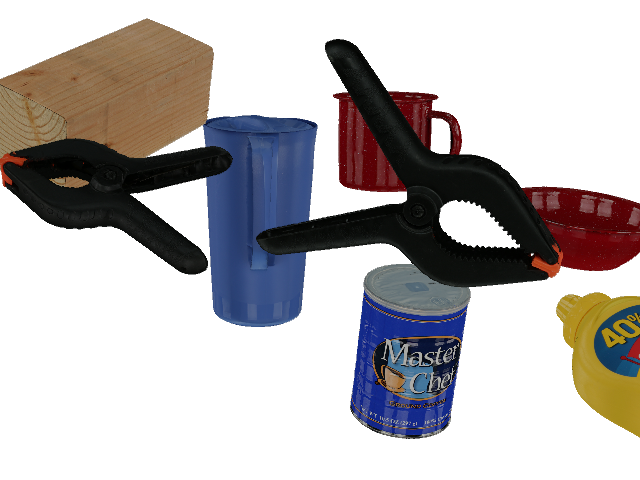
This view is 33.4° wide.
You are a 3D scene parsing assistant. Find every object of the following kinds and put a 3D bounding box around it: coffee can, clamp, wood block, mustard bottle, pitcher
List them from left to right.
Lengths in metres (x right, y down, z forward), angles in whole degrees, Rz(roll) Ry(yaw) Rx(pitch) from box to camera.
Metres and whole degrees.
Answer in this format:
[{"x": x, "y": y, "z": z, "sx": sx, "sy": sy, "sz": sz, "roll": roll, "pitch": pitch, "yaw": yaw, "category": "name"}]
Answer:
[{"x": -0.201, "y": -0.128, "z": 1.011, "sx": 0.090, "sy": 0.091, "sz": 0.205, "roll": 27, "pitch": 38, "yaw": 21, "category": "wood block"}, {"x": -0.149, "y": -0.044, "z": 0.801, "sx": 0.171, "sy": 0.039, "sz": 0.120, "roll": 19, "pitch": 44, "yaw": 1, "category": "clamp"}, {"x": -0.073, "y": -0.023, "z": 1.258, "sx": 0.145, "sy": 0.243, "sz": 0.148, "roll": 13, "pitch": 18, "yaw": 37, "category": "pitcher"}, {"x": 0.086, "y": 0.107, "z": 1.045, "sx": 0.103, "sy": 0.140, "sz": 0.103, "roll": 5, "pitch": 22, "yaw": -2, "category": "coffee can"}, {"x": 0.068, "y": -0.035, "z": 0.724, "sx": 0.210, "sy": 0.165, "sz": 0.036, "roll": 19, "pitch": 26, "yaw": 11, "category": "clamp"}, {"x": 0.208, "y": 0.081, "z": 0.633, "sx": 0.096, "sy": 0.058, "sz": 0.192, "roll": -20, "pitch": 32, "yaw": -21, "category": "mustard bottle"}]

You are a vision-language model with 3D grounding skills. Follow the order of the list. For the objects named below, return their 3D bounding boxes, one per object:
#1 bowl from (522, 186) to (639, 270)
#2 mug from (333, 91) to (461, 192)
[{"x": 0.269, "y": -0.009, "z": 1.107, "sx": 0.162, "sy": 0.055, "sz": 0.162, "roll": 5, "pitch": 18, "yaw": -2, "category": "bowl"}, {"x": 0.068, "y": -0.088, "z": 0.943, "sx": 0.117, "sy": 0.081, "sz": 0.093, "roll": 5, "pitch": 13, "yaw": 22, "category": "mug"}]
